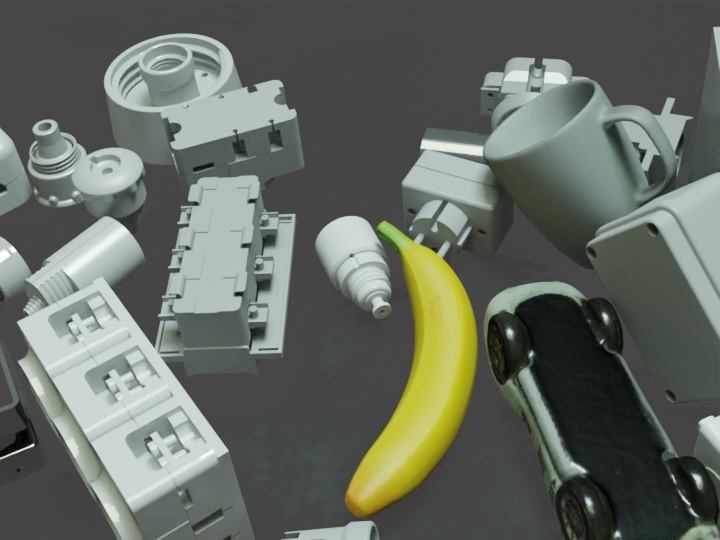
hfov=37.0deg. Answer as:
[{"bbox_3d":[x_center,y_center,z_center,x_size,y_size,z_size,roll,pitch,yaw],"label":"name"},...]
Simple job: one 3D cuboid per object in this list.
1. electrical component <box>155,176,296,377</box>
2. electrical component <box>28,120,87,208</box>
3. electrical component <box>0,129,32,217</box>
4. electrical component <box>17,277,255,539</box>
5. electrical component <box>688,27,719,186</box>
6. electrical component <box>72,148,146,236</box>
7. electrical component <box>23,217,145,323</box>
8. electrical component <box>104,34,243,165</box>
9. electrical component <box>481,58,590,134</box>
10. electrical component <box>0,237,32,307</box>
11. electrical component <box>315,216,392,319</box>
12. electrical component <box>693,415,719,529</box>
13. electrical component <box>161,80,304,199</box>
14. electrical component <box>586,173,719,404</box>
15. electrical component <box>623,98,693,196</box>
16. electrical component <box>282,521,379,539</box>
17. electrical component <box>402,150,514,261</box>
[{"bbox_3d":[-0.086,0.000,0.684,0.079,0.063,0.121,-2,46,5],"label":"electrical component"},{"bbox_3d":[-0.218,-0.079,0.775,0.048,0.062,0.048,-3,46,3],"label":"electrical component"},{"bbox_3d":[-0.290,-0.086,0.793,0.054,0.059,0.095,-33,51,-23],"label":"electrical component"},{"bbox_3d":[-0.127,0.089,0.585,0.062,0.089,0.150,-29,50,-20],"label":"electrical component"},{"bbox_3d":[0.236,-0.057,0.640,0.062,0.150,0.089,2,47,9],"label":"electrical component"},{"bbox_3d":[-0.168,-0.049,0.742,0.048,0.062,0.048,-3,46,3],"label":"electrical component"},{"bbox_3d":[-0.185,0.006,0.704,0.043,0.043,0.081,29,56,30],"label":"electrical component"},{"bbox_3d":[-0.143,-0.138,0.824,0.108,0.060,0.108,-3,46,4],"label":"electrical component"},{"bbox_3d":[0.125,-0.114,0.773,0.078,0.058,0.057,5,44,12],"label":"electrical component"},{"bbox_3d":[-0.250,0.010,0.707,0.045,0.045,0.055,32,57,31],"label":"electrical component"},{"bbox_3d":[0.000,0.000,0.690,0.040,0.040,0.078,-19,48,-11],"label":"electrical component"},{"bbox_3d":[0.227,0.099,0.553,0.096,0.061,0.061,-22,48,-14],"label":"electrical component"},{"bbox_3d":[-0.091,-0.091,0.776,0.089,0.055,0.050,-17,47,-9],"label":"electrical component"},{"bbox_3d":[0.188,0.013,0.599,0.057,0.078,0.113,-29,90,-24],"label":"electrical component"},{"bbox_3d":[0.192,-0.081,0.744,0.064,0.042,0.081,14,49,21],"label":"electrical component"},{"bbox_3d":[-0.015,0.150,0.549,0.046,0.040,0.040,-6,46,10],"label":"electrical component"},{"bbox_3d":[0.057,-0.032,0.709,0.066,0.047,0.076,18,51,22],"label":"electrical component"}]
